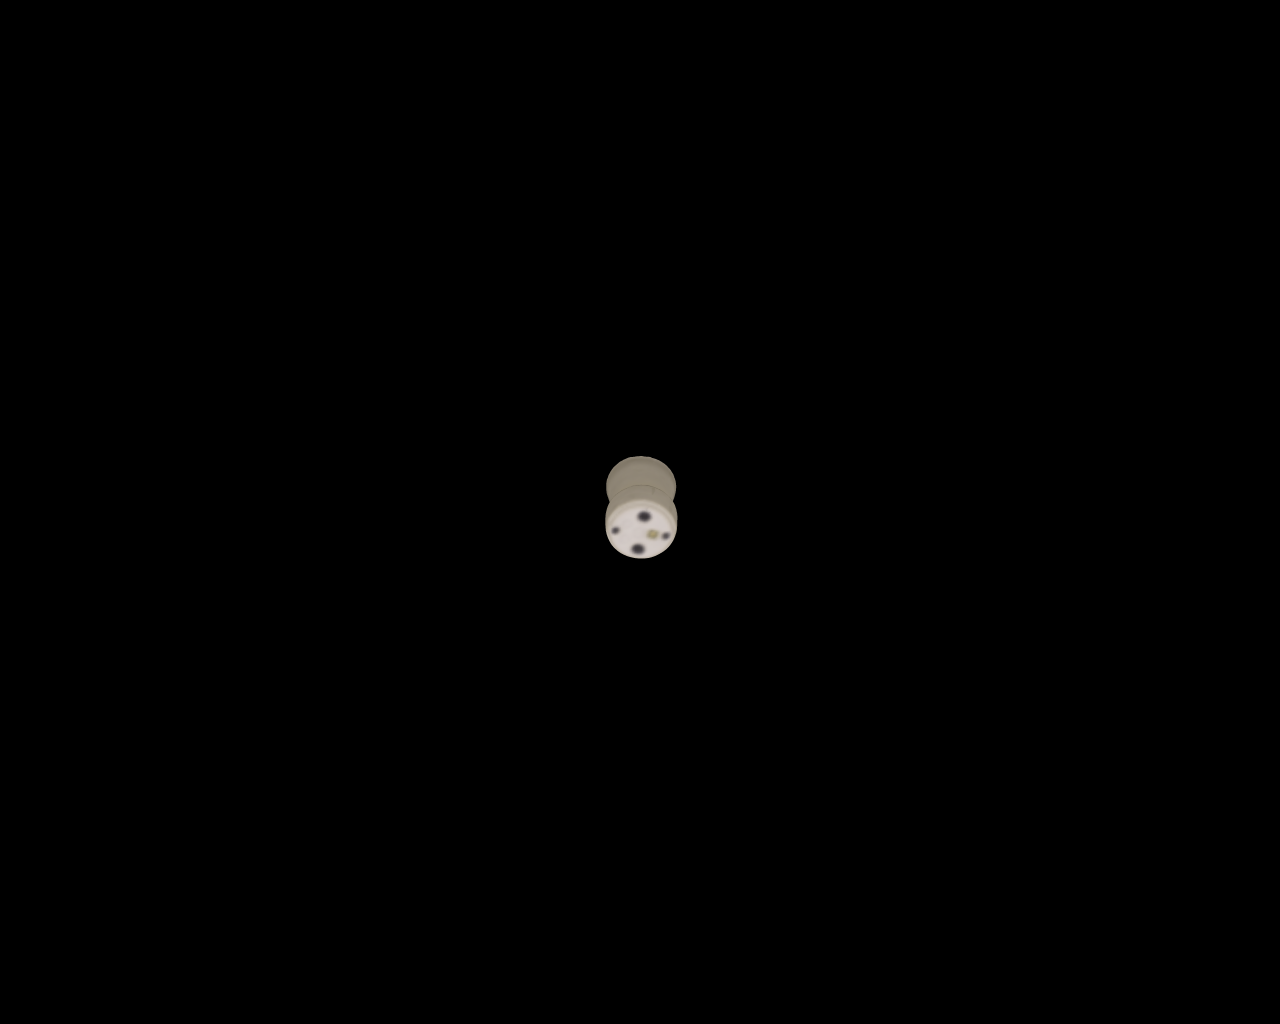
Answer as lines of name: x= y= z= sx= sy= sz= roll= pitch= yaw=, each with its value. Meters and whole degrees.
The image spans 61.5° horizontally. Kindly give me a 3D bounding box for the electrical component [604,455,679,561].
electrical component: x=0.001 y=-0.003 z=0.650 sx=0.045 sy=0.044 sz=0.055 roll=0 pitch=32 yaw=0
